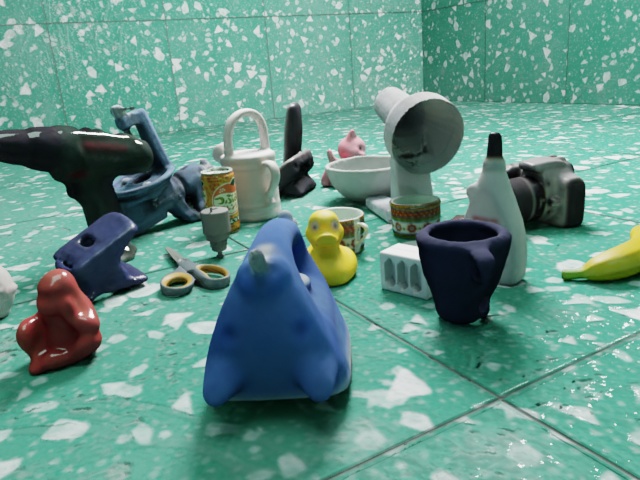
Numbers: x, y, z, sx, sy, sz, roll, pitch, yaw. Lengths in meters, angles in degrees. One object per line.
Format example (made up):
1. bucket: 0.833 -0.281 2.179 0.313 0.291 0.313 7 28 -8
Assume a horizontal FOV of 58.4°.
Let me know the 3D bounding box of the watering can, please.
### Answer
1. watering can: -0.135 -0.138 1.033 0.172 0.194 0.101 4 19 26

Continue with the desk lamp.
1. desk lamp: 0.141 -0.139 0.935 0.118 0.214 0.202 -9 18 -14

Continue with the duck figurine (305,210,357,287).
1. duck figurine: 0.007 0.003 0.727 0.077 0.086 0.104 -5 17 -2

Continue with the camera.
1. camera: 0.311 -0.076 0.882 0.137 0.101 0.143 -10 18 -17

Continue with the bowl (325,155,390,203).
1. bowl: 0.094 -0.114 1.101 0.167 0.075 0.167 -4 17 2

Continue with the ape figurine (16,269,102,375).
1. ape figurine: -0.250 0.073 0.553 0.077 0.092 0.076 1 18 17

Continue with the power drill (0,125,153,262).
1. power drill: -0.341 -0.063 0.820 0.075 0.208 0.230 11 23 40

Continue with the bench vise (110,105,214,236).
1. bench vise: -0.291 -0.132 1.009 0.121 0.220 0.208 5 19 27

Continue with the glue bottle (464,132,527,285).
1. glue bottle: 0.199 -0.037 0.660 0.077 0.173 0.037 11 23 41

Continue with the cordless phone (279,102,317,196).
1. cordless phone: -0.068 -0.191 1.202 0.094 0.185 0.148 -1 18 13

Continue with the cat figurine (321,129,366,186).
1. cat figurine: 0.057 -0.183 1.262 0.067 0.118 0.128 11 23 41

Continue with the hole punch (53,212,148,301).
1. hole punch: -0.288 0.019 0.739 0.101 0.091 0.108 -18 22 -37

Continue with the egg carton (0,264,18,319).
1. egg carton: -0.438 0.065 0.665 0.150 0.069 0.107 0 18 15

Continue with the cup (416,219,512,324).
1. cup: 0.145 0.038 0.561 0.091 0.095 0.117 -6 17 -4

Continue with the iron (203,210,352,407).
1. iron: -0.034 0.041 0.520 0.118 0.141 0.258 -3 17 4
